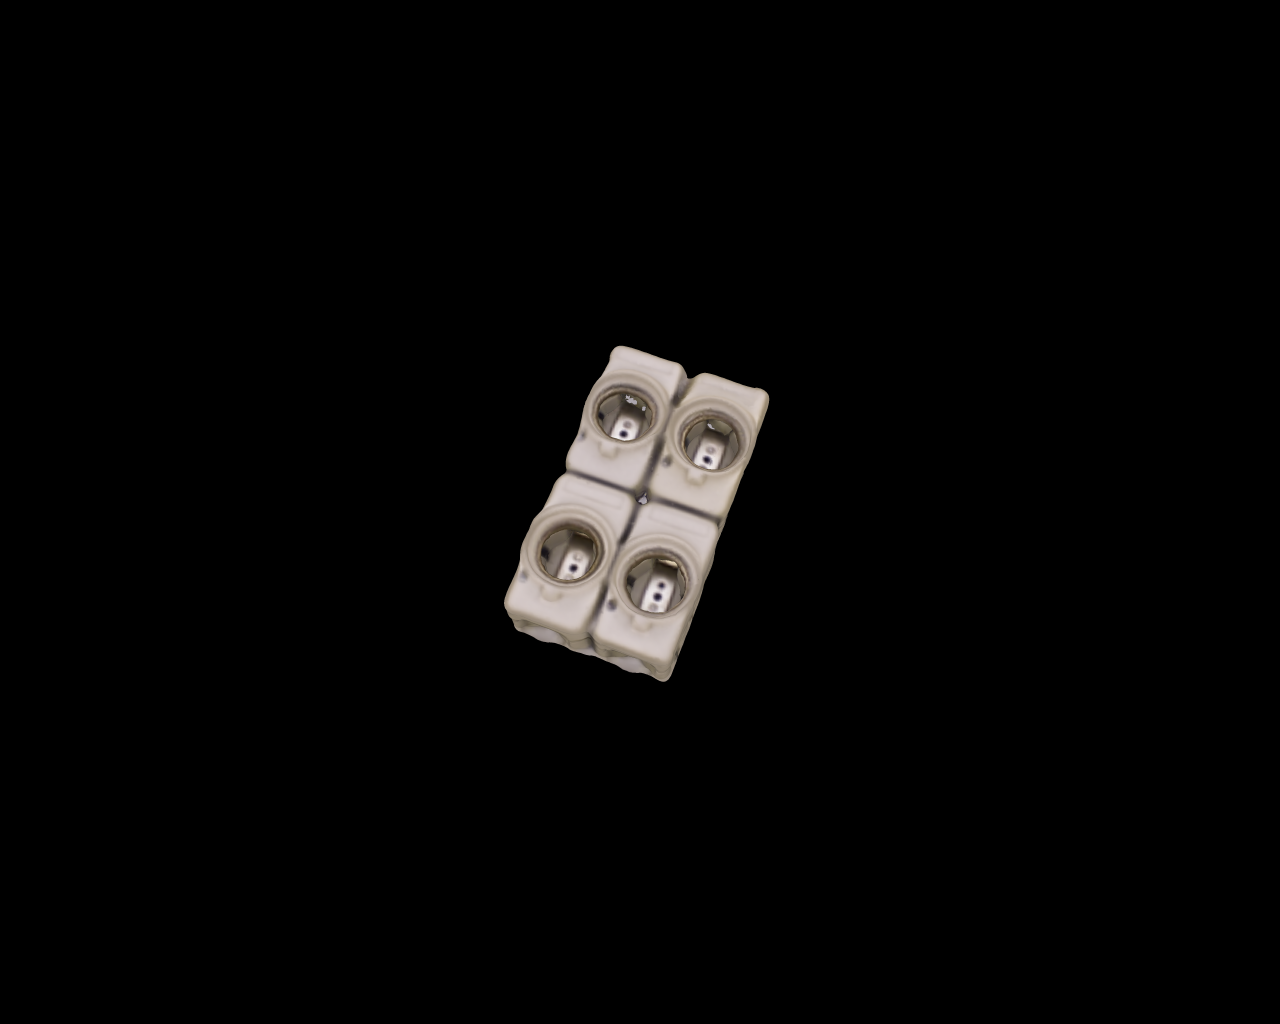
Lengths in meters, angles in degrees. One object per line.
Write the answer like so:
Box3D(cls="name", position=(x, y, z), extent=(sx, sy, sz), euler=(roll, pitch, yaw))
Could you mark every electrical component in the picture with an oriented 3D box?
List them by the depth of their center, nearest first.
Box3D(cls="electrical component", position=(0.001, -0.003, 0.650), extent=(0.105, 0.186, 0.060), euler=(19, -20, 7))
